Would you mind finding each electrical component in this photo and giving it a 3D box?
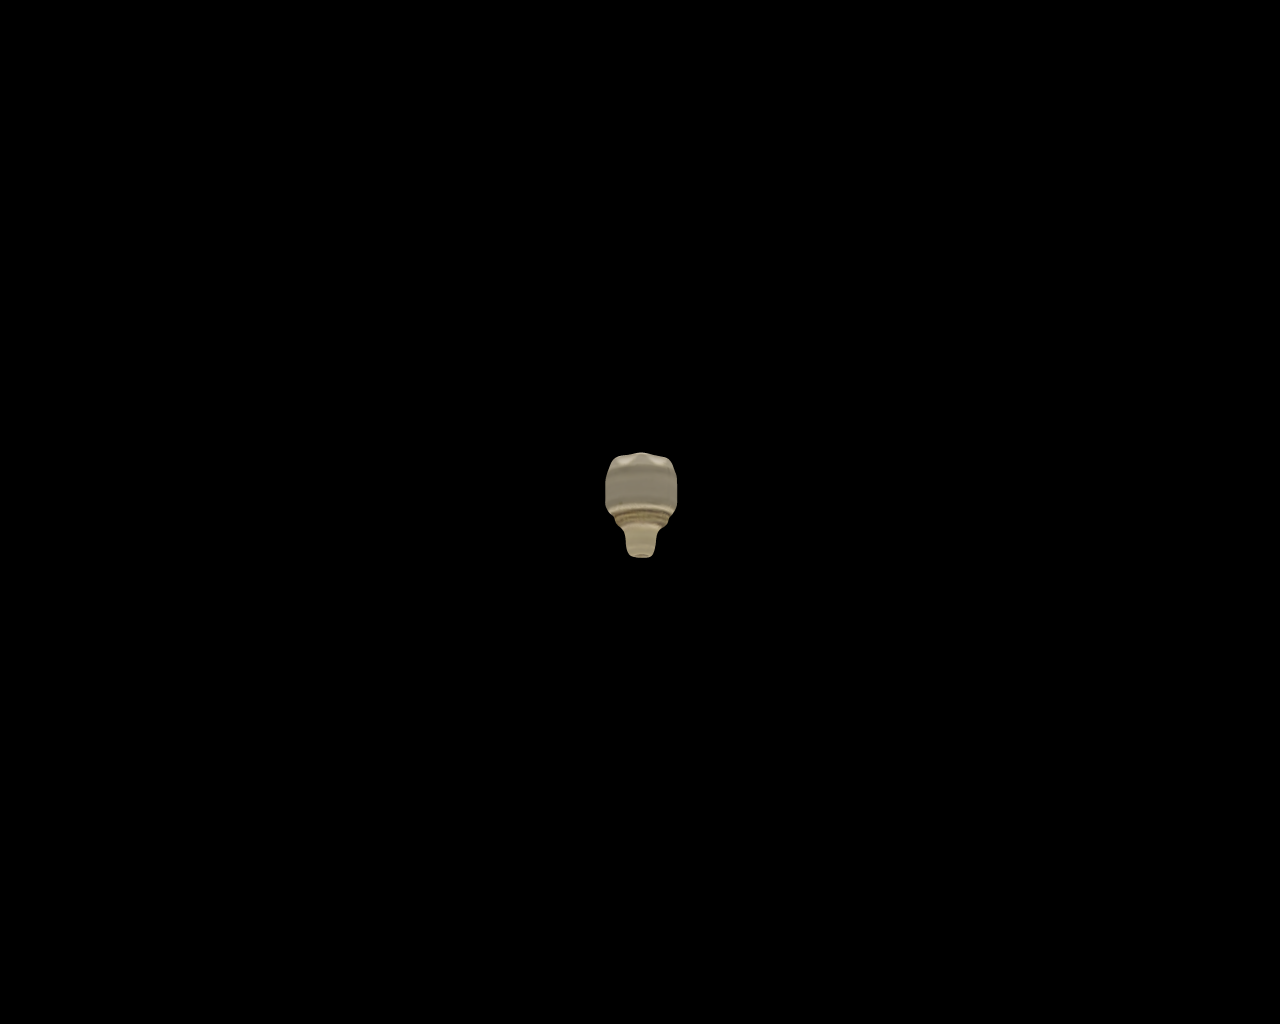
[{"bbox_3d":[0.001,-0.003,0.650,0.043,0.062,0.043,0,-14,0],"label":"electrical component"}]
